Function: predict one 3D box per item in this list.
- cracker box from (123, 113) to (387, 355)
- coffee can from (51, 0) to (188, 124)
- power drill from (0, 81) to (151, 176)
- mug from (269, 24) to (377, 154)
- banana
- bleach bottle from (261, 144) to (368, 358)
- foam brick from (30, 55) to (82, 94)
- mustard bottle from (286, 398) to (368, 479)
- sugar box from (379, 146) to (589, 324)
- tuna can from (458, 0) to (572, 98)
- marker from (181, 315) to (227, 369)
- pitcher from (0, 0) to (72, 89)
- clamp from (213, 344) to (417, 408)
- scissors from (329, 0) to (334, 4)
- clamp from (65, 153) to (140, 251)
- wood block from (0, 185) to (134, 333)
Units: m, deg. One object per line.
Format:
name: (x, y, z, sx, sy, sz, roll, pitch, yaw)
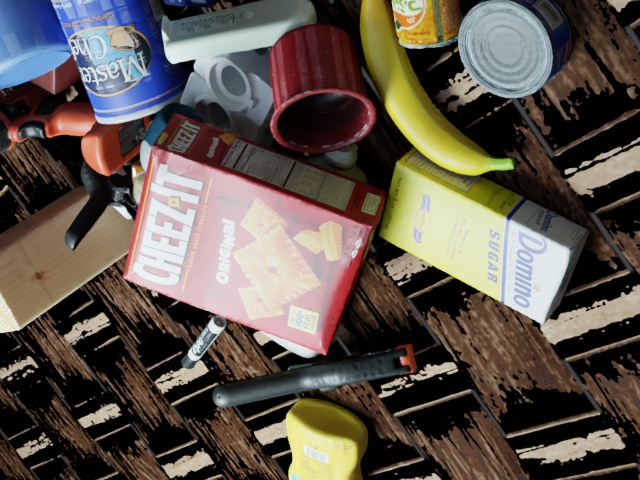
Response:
cracker box: (-0.064, -0.002, 1.001, 0.213, 0.072, 0.164, 20, 125, 1)
coffee can: (-0.200, -0.201, 1.071, 0.103, 0.102, 0.140, 3, 120, 39)
power drill: (-0.294, -0.119, 1.166, 0.188, 0.184, 0.057, 12, 128, 23)
mug: (0.005, -0.132, 0.952, 0.093, 0.081, 0.117, -25, 146, 27)
banana: (0.088, -0.125, 0.932, 0.070, 0.037, 0.198, -39, 92, 30)
bleach bottle: (-0.007, 0.001, 1.084, 0.103, 0.068, 0.251, 33, 133, 22)
foam brick: (-0.305, -0.208, 1.194, 0.078, 0.052, 0.051, 30, 135, 22)
mustard bottle: (0.008, 0.281, 1.274, 0.096, 0.058, 0.192, 18, 129, 24)
sugar box: (0.143, -0.006, 0.961, 0.176, 0.048, 0.093, 30, 134, 22)
tuna can: (0.154, -0.157, 0.850, 0.086, 0.033, 0.086, 22, 131, 27)
marker: (-0.146, 0.129, 1.325, 0.020, 0.020, 0.121, 45, 138, 5)
pitcher: (-0.353, -0.281, 1.099, 0.145, 0.149, 0.243, -24, 93, 10)
clamp: (0.010, 0.142, 1.147, 0.210, 0.164, 0.036, -14, 86, 23)
scissors: (-0.009, -0.306, 0.897, 0.096, 0.016, 0.201, -19, 105, 46)
clamp: (-0.215, -0.048, 1.189, 0.120, 0.171, 0.039, 17, 141, -22)
wood block: (-0.317, 0.016, 1.251, 0.090, 0.205, 0.091, -11, 111, 44)
